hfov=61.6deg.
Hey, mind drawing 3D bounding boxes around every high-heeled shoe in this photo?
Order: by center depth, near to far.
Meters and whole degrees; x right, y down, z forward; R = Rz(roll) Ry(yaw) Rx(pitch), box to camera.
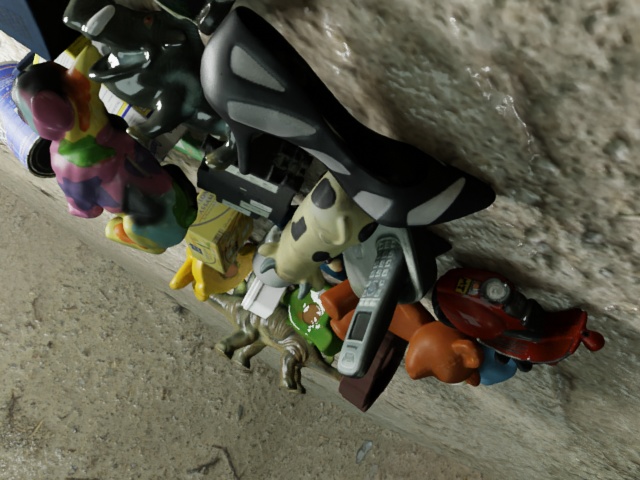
[{"bbox_3d":[0.035,-0.091,0.410,0.249,0.086,0.145,6,138,-7],"label":"high-heeled shoe"}]

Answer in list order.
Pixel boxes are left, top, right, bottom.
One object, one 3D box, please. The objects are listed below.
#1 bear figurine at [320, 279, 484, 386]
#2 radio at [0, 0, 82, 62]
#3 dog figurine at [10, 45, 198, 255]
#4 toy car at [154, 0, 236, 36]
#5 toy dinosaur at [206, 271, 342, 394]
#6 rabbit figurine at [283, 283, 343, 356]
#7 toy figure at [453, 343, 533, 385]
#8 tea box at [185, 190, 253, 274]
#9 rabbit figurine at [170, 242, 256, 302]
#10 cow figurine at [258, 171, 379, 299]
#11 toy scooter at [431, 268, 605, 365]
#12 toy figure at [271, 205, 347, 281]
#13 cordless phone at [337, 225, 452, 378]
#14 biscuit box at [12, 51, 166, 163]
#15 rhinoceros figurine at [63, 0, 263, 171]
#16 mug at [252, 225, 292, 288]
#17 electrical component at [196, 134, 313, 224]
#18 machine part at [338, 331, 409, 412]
[{"bbox_3d":[0.110,0.126,0.699,0.196,0.132,0.120,51,169,30],"label":"bear figurine"},{"bbox_3d":[-0.276,-0.261,0.441,0.131,0.073,0.229,33,160,-4],"label":"radio"},{"bbox_3d":[-0.225,-0.093,0.574,0.192,0.108,0.219,28,153,7],"label":"dog figurine"},{"bbox_3d":[-0.067,-0.190,0.330,0.073,0.056,0.202,32,164,-23],"label":"toy car"},{"bbox_3d":[-0.121,0.171,1.118,0.472,0.198,0.105,25,162,16],"label":"toy dinosaur"},{"bbox_3d":[0.010,0.146,0.993,0.159,0.121,0.170,12,170,29],"label":"rabbit figurine"},{"bbox_3d":[0.222,0.159,0.757,0.082,0.089,0.180,45,152,-1],"label":"toy figure"},{"bbox_3d":[-0.158,-0.019,0.844,0.068,0.098,0.169,29,160,4],"label":"tea box"},{"bbox_3d":[-0.206,0.039,1.027,0.121,0.162,0.173,29,-177,-35],"label":"rabbit figurine"},{"bbox_3d":[0.004,-0.011,0.573,0.085,0.127,0.195,36,159,-7],"label":"cow figurine"},{"bbox_3d":[0.218,0.087,0.582,0.184,0.075,0.135,32,162,-16],"label":"toy scooter"},{"bbox_3d":[-0.003,-0.002,0.710,0.154,0.058,0.064,41,171,-33],"label":"toy figure"},{"bbox_3d":[0.055,0.064,0.600,0.088,0.184,0.147,32,162,-19],"label":"cordless phone"},{"bbox_3d":[-0.302,-0.164,0.713,0.202,0.059,0.063,49,162,-30],"label":"biscuit box"},{"bbox_3d":[-0.127,-0.141,0.469,0.190,0.073,0.112,28,127,-27],"label":"rhinoceros figurine"},{"bbox_3d":[-0.049,0.025,0.822,0.110,0.081,0.107,31,153,6],"label":"mug"},{"bbox_3d":[-0.079,-0.075,0.615,0.115,0.058,0.134,27,158,-7],"label":"electrical component"},{"bbox_3d":[0.094,0.187,0.874,0.056,0.179,0.179,28,162,20],"label":"machine part"}]
